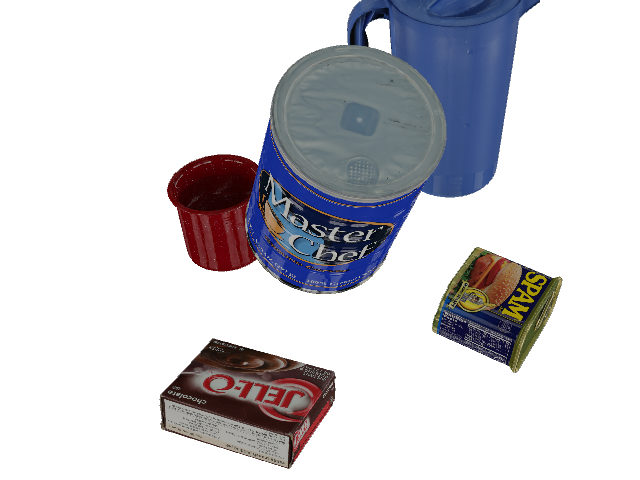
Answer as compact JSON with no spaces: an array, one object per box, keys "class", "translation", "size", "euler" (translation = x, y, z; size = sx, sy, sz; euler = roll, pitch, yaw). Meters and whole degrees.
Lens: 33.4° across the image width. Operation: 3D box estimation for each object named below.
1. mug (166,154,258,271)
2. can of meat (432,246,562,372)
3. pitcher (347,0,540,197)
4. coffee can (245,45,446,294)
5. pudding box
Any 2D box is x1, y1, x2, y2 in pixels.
[{"class":"mug","translation":[-0.105,-0.029,1.045],"size":[0.117,0.081,0.093],"euler":[28,52,34]},{"class":"can of meat","translation":[0.160,0.060,0.968],"size":[0.084,0.057,0.102],"euler":[24,44,20]},{"class":"pitcher","translation":[0.125,-0.163,1.108],"size":[0.149,0.243,0.144],"euler":[29,54,29]},{"class":"coffee can","translation":[0.011,-0.040,0.669],"size":[0.102,0.103,0.140],"euler":[0,-25,-11]},{"class":"pudding box","translation":[-0.056,0.125,0.834],"size":[0.114,0.039,0.090],"euler":[11,28,19]}]
